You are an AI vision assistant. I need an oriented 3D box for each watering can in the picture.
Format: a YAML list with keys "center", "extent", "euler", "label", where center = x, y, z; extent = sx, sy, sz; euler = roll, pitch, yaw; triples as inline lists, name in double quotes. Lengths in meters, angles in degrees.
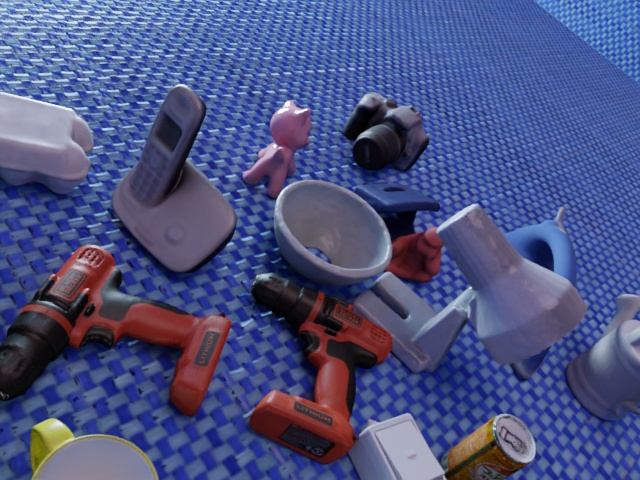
- center: [0.439, 0.153, 0.787]
  extent: [0.101, 0.194, 0.172]
  euler: [4, 48, -29]
  label: "watering can"

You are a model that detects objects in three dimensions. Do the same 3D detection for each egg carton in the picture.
- center: [-0.342, -0.112, 0.660]
  extent: [0.151, 0.069, 0.107]
  euler: [10, 45, -24]
  label: "egg carton"

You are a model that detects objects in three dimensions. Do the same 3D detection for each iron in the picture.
- center: [0.330, 0.068, 0.844]
  extent: [0.119, 0.141, 0.258]
  euler: [24, 41, -9]
  label: "iron"

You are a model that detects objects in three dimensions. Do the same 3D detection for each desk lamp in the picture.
- center: [0.171, 0.072, 0.685]
  extent: [0.203, 0.213, 0.118]
  euler: [42, 42, 12]
  label: "desk lamp"

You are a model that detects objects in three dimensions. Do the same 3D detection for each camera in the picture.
- center: [0.106, -0.186, 0.988]
  extent: [0.143, 0.100, 0.137]
  euler: [41, 41, 11]
  label: "camera"

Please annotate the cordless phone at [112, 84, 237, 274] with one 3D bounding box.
- center: [-0.151, -0.066, 0.644]
  extent: [0.147, 0.185, 0.094]
  euler: [42, 42, 12]
  label: "cordless phone"

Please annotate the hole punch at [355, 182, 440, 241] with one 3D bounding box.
- center: [0.108, -0.054, 0.866]
  extent: [0.109, 0.091, 0.101]
  euler: [-4, 52, -35]
  label: "hole punch"

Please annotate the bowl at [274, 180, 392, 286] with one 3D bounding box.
- center: [0.007, 0.003, 0.759]
  extent: [0.168, 0.074, 0.167]
  euler: [17, 43, -16]
  label: "bowl"

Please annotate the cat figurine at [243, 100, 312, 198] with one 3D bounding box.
- center: [-0.051, -0.143, 0.835]
  extent: [0.067, 0.117, 0.128]
  euler: [26, 41, -7]
  label: "cat figurine"

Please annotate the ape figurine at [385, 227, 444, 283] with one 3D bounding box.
- center: [0.145, 0.016, 0.818]
  extent: [0.076, 0.092, 0.077]
  euler: [-21, 63, -43]
  label: "ape figurine"
